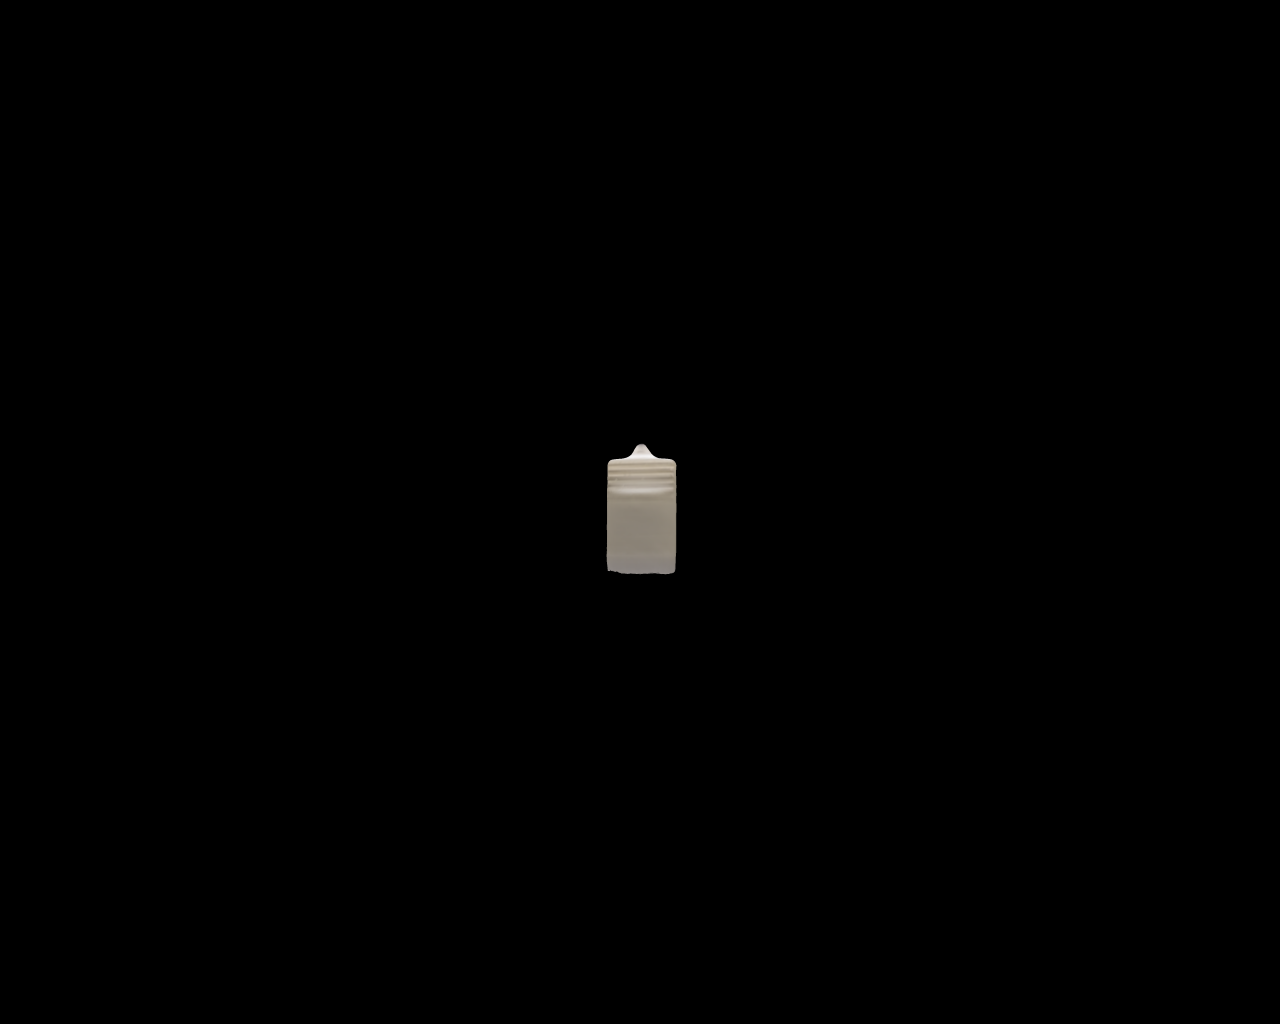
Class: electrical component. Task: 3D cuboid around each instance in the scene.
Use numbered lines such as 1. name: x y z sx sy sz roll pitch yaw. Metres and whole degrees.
1. electrical component: 0.001 -0.003 0.650 0.043 0.081 0.043 0 0 0
